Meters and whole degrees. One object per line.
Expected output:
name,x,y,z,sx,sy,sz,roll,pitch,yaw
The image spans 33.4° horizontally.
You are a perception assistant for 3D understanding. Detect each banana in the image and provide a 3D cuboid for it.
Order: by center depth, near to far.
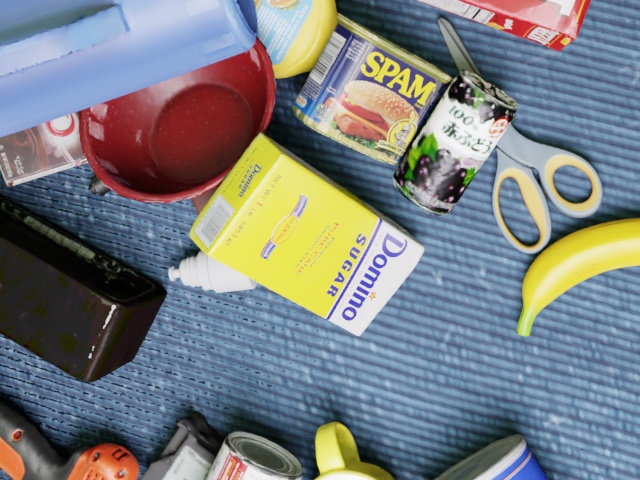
banana,0.240,0.016,0.825,0.198,0.037,0.069,-16,102,12

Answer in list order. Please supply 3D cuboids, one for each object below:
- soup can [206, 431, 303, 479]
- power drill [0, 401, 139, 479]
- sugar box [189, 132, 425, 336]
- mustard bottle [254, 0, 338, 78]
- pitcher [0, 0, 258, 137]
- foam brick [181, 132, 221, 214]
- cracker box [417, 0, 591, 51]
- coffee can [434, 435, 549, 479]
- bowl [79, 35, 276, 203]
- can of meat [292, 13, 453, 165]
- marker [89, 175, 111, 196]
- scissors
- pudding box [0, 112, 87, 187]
soup can,-0.063,0.209,0.829,0.068,0.068,0.102,27,98,10
power drill,-0.265,0.215,0.917,0.188,0.057,0.184,33,104,8
sugar box,-0.005,0.001,0.809,0.093,0.176,0.048,-53,40,8
mustard bottle,-0.046,-0.185,0.853,0.191,0.058,0.096,30,110,-4
pitcher,-0.174,-0.155,0.768,0.243,0.145,0.149,-15,63,9
foam brick,-0.078,-0.045,0.878,0.053,0.051,0.078,-24,87,8
cracker box,0.117,-0.258,0.807,0.213,0.072,0.164,20,94,0
coffee can,0.148,0.235,0.812,0.103,0.102,0.140,-33,85,10
bowl,-0.103,-0.095,0.830,0.162,0.055,0.162,-6,69,16
can of meat,0.039,-0.115,0.830,0.101,0.057,0.084,22,105,-34
marker,-0.145,-0.072,0.907,0.121,0.020,0.020,-29,86,11
scissors,0.162,-0.091,0.846,0.096,0.016,0.202,-13,89,14
pudding box,-0.238,-0.111,0.894,0.090,0.039,0.113,-20,93,-19
